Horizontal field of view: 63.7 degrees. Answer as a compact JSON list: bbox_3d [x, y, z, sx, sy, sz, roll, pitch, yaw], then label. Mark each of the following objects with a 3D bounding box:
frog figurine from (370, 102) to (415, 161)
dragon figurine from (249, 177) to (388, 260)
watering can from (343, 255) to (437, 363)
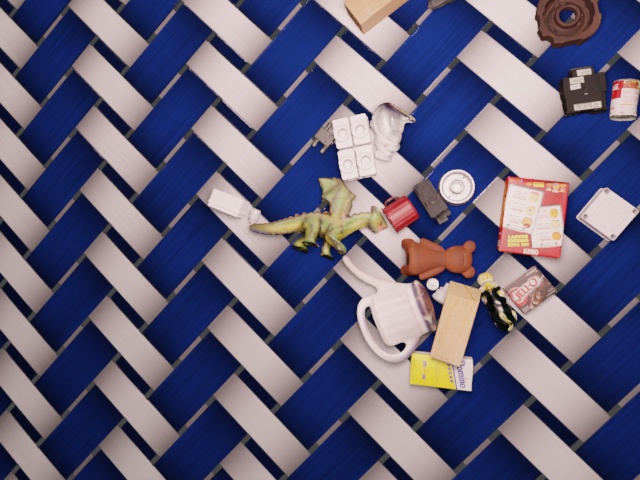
[{"bbox_3d":[0.195,-0.323,1.535,0.158,0.122,0.140,-56,47,15],"label":"frog figurine"},{"bbox_3d":[0.005,-0.080,1.589,0.411,0.120,0.246,18,75,10],"label":"dragon figurine"},{"bbox_3d":[0.208,0.181,1.518,0.223,0.104,0.350,-21,82,11],"label":"watering can"}]
